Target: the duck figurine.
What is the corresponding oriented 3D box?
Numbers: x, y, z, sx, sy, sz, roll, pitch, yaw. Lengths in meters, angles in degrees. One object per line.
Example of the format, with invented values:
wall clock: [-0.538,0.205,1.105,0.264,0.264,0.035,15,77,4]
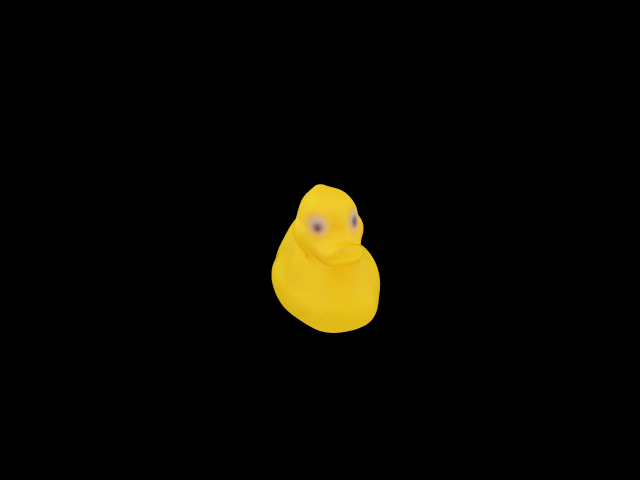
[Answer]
duck figurine: [0.004,0.001,0.400,0.078,0.086,0.104,-10,34,-15]
